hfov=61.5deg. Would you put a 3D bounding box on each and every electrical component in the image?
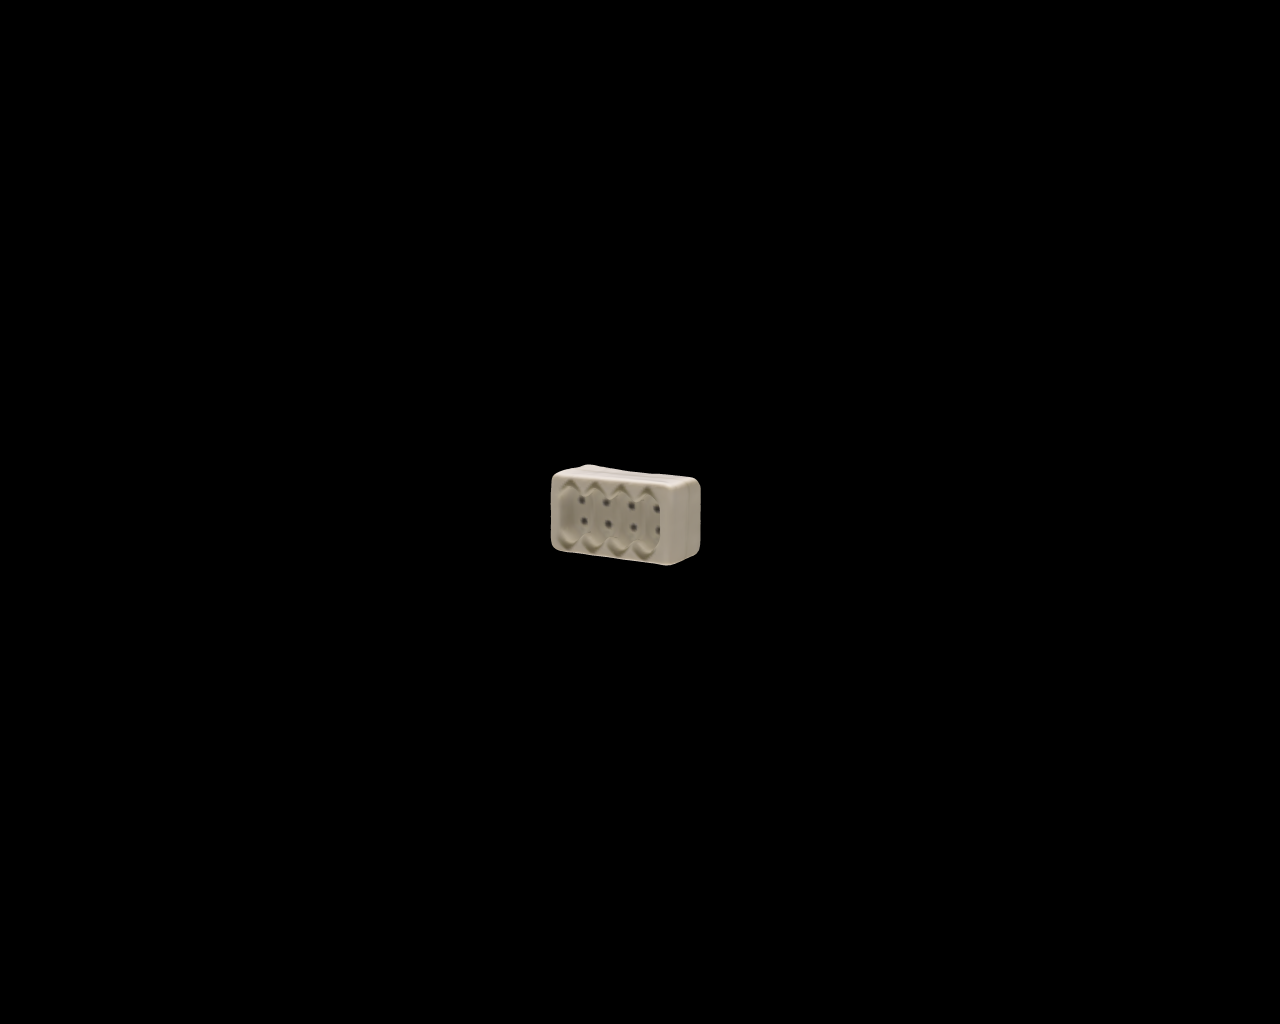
[{"bbox_3d":[0.001,-0.003,0.650,0.083,0.047,0.076,8,15,30],"label":"electrical component"}]
